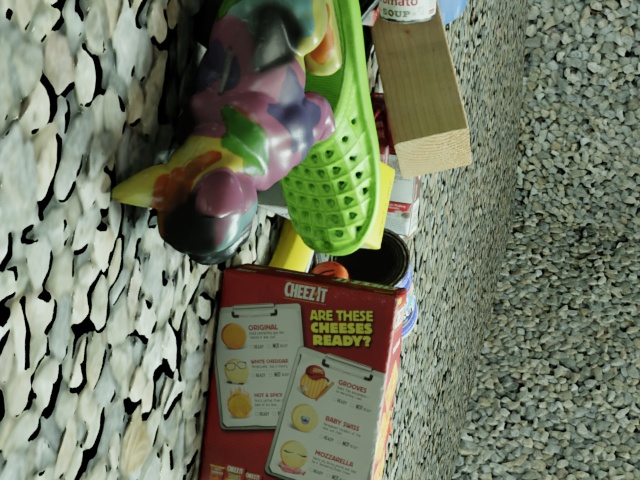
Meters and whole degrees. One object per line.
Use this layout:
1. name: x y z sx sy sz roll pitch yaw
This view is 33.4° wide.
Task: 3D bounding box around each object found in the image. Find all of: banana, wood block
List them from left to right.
1. banana: -0.030 -0.009 1.107 0.069 0.037 0.197 35 61 -48
2. wood block: 0.121 -0.193 1.314 0.091 0.090 0.206 66 13 -64

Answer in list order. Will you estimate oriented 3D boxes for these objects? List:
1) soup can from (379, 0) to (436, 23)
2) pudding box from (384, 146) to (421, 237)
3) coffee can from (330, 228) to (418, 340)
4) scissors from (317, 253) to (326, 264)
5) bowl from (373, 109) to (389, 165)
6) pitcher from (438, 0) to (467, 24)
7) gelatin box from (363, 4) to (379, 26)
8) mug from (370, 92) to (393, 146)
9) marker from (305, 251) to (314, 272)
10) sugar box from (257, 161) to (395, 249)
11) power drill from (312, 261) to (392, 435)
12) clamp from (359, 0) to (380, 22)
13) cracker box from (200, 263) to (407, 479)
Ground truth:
1. soup can: 0.101 -0.309 1.230 0.068 0.068 0.102 -57 150 -57
2. pudding box: 0.082 -0.066 1.380 0.039 0.090 0.113 -43 140 -64
3. coffee can: 0.072 0.063 1.392 0.140 0.103 0.102 75 28 -56
4. scissors: -0.008 0.002 1.226 0.096 0.016 0.202 -58 153 -53
5. bowl: 0.040 -0.078 1.277 0.162 0.055 0.162 7 90 -76
6. pitcher: 0.134 -0.397 1.338 0.149 0.145 0.243 -57 158 -31
7. gelatin box: 0.059 -0.311 1.266 0.073 0.030 0.089 -65 159 -47
8. mug: 0.110 -0.143 1.409 0.093 0.117 0.081 -1 109 -34
9. marker: -0.030 0.059 1.171 0.020 0.020 0.121 71 31 -60
10. sugar box: 0.009 -0.056 1.088 0.176 0.048 0.093 23 75 -55
11. power drill: 0.035 0.140 1.262 0.184 0.057 0.188 71 3 -57
12. clamp: 0.012 -0.193 1.013 0.120 0.039 0.172 -23 152 -39
13. cracker box: -0.015 0.139 0.991 0.072 0.164 0.214 -22 120 -75
